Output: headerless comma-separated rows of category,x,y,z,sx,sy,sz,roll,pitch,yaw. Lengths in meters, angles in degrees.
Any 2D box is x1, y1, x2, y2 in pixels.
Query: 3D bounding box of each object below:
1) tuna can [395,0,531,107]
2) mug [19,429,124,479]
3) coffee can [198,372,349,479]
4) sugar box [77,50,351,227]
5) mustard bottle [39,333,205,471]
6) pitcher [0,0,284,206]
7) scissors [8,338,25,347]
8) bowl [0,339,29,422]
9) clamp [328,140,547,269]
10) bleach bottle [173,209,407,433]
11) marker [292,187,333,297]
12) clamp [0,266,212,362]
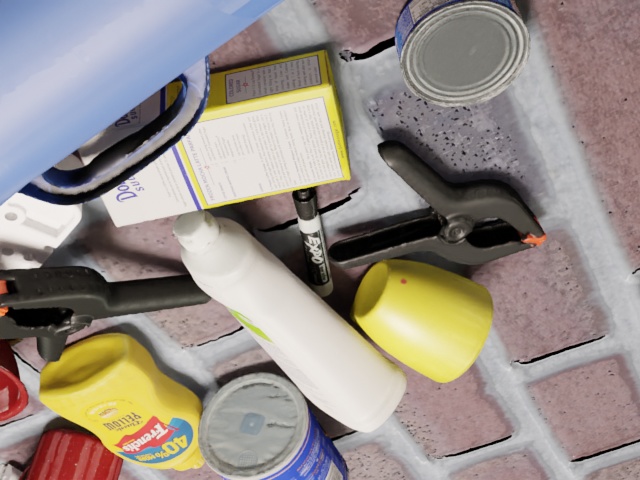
tuna can,0.093,-0.131,0.703,0.086,0.034,0.086,-4,138,-4
mug,-0.242,0.230,1.002,0.117,0.081,0.093,-11,143,37
coffee can,-0.040,0.200,0.988,0.103,0.103,0.140,-16,142,9
sugar box,-0.071,-0.068,0.738,0.176,0.048,0.093,-9,138,6
mustard bottle,-0.160,0.159,0.964,0.096,0.058,0.191,-24,136,14
pitcher,-0.130,-0.122,0.613,0.243,0.145,0.149,-29,175,17
scissors,-0.309,0.098,0.905,0.096,0.016,0.202,24,129,-28
bowl,-0.303,0.088,0.829,0.162,0.055,0.162,3,148,2
clamp,0.092,-0.011,0.831,0.171,0.039,0.120,16,133,-25
bleach bottle,-0.029,0.059,0.848,0.068,0.103,0.250,-53,134,-14
marker,-0.006,0.001,0.843,0.020,0.020,0.121,-9,138,1
clamp,-0.197,0.056,0.809,0.165,0.036,0.209,-25,164,21
